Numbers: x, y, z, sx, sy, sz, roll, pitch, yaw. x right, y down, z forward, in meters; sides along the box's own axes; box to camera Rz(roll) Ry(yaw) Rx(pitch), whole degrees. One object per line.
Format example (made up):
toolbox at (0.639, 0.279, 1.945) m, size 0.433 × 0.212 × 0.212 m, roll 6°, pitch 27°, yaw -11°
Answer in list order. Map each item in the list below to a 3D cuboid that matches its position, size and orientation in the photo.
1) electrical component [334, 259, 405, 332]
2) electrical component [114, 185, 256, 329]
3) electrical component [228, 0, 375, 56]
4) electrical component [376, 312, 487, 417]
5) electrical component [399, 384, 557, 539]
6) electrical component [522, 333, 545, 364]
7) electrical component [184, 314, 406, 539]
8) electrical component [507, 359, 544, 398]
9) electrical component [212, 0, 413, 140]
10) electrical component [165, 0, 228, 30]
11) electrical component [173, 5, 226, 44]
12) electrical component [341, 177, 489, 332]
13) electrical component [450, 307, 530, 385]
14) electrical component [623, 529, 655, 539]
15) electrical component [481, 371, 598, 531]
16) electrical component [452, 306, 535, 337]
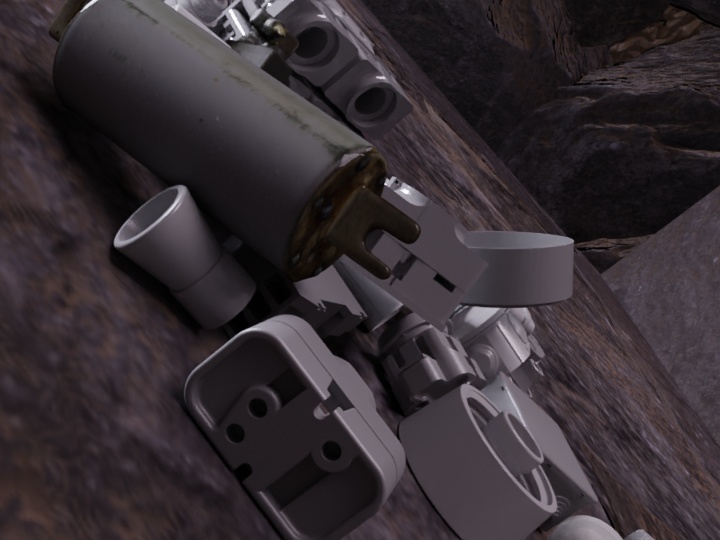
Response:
electrical component at (0.000, 0.000, 0.784) m, size 0.081 × 0.043 × 0.043 m, roll 53°, pitch 13°, yaw 6°
electrical component at (-0.082, -0.003, 0.523) m, size 0.065 × 0.044 × 0.044 m, roll 51°, pitch 12°, yaw -24°
electrical component at (-0.084, -0.238, 1.007) m, size 0.186 × 0.105 × 0.060 m, roll 46°, pitch 14°, yaw -23°
electrical component at (0.046, 0.064, 0.737) m, size 0.078 × 0.058 × 0.057 m, roll 29°, pitch 28°, yaw -58°
electrical component at (0.082, 0.123, 0.689) m, size 0.108 × 0.060 × 0.108 m, roll 48°, pitch 13°, yaw -15°
electrical component at (0.136, 0.071, 1.036) m, size 0.080 × 0.051 × 0.080 m, roll 48°, pitch 13°, yaw -15°
electrical component at (-0.026, 0.069, 0.481) m, size 0.095 × 0.054 × 0.059 m, roll 52°, pitch 13°, yaw 4°
electrical component at (0.122, 0.098, 0.889) m, size 0.043 × 0.062 × 0.043 m, roll 48°, pitch 13°, yaw -15°
electrical component at (-0.045, -0.169, 0.954) m, size 0.186 × 0.105 × 0.060 m, roll 36°, pitch 20°, yaw -49°
electrical component at (-0.128, -0.194, 0.817) m, size 0.040 × 0.078 × 0.040 m, roll 40°, pitch 34°, yaw -36°
electrical component at (-0.125, -0.149, 0.745) m, size 0.047 × 0.055 × 0.055 m, roll 42°, pitch 16°, yaw -23°
electrical component at (-0.015, -0.047, 0.685) m, size 0.186 × 0.060 × 0.105 m, roll 36°, pitch 0°, yaw -14°
electrical component at (0.095, 0.060, 0.864) m, size 0.051 × 0.080 × 0.080 m, roll 56°, pitch 12°, yaw -5°
electrical component at (0.233, 0.259, 0.854) m, size 0.056 × 0.050 × 0.089 m, roll 41°, pitch 16°, yaw -38°
electrical component at (0.124, 0.139, 0.814) m, size 0.100 × 0.048 × 0.099 m, roll 43°, pitch 16°, yaw -33°
electrical component at (0.099, 0.030, 0.964) m, size 0.057 × 0.078 × 0.113 m, roll 40°, pitch 17°, yaw -31°
